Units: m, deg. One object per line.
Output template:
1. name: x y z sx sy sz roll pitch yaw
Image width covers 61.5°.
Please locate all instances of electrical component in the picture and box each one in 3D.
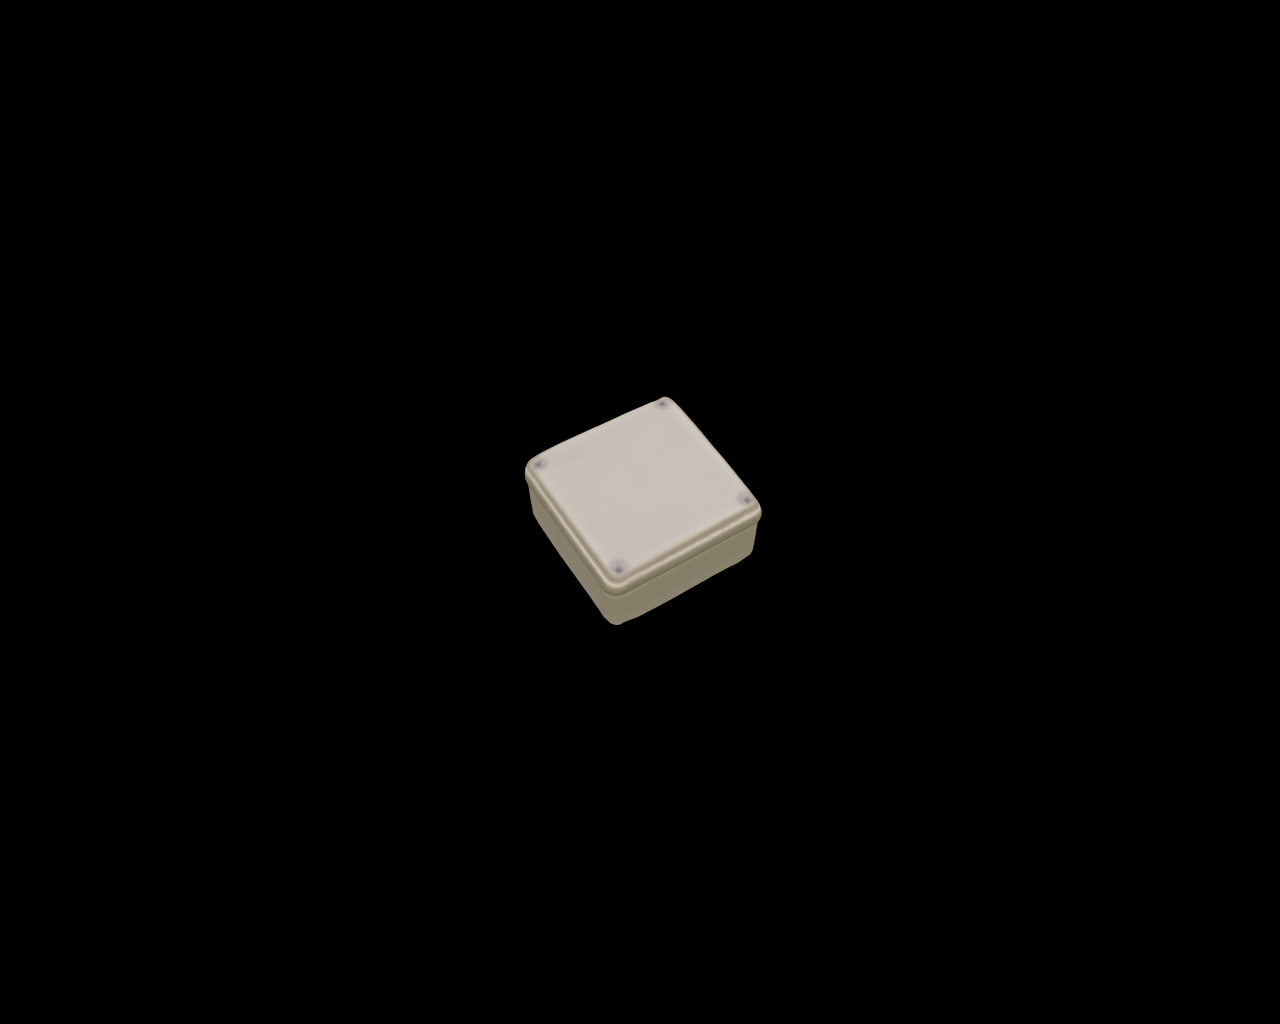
1. electrical component: 0.001 -0.003 0.650 0.109 0.109 0.056 -27 -32 -18
